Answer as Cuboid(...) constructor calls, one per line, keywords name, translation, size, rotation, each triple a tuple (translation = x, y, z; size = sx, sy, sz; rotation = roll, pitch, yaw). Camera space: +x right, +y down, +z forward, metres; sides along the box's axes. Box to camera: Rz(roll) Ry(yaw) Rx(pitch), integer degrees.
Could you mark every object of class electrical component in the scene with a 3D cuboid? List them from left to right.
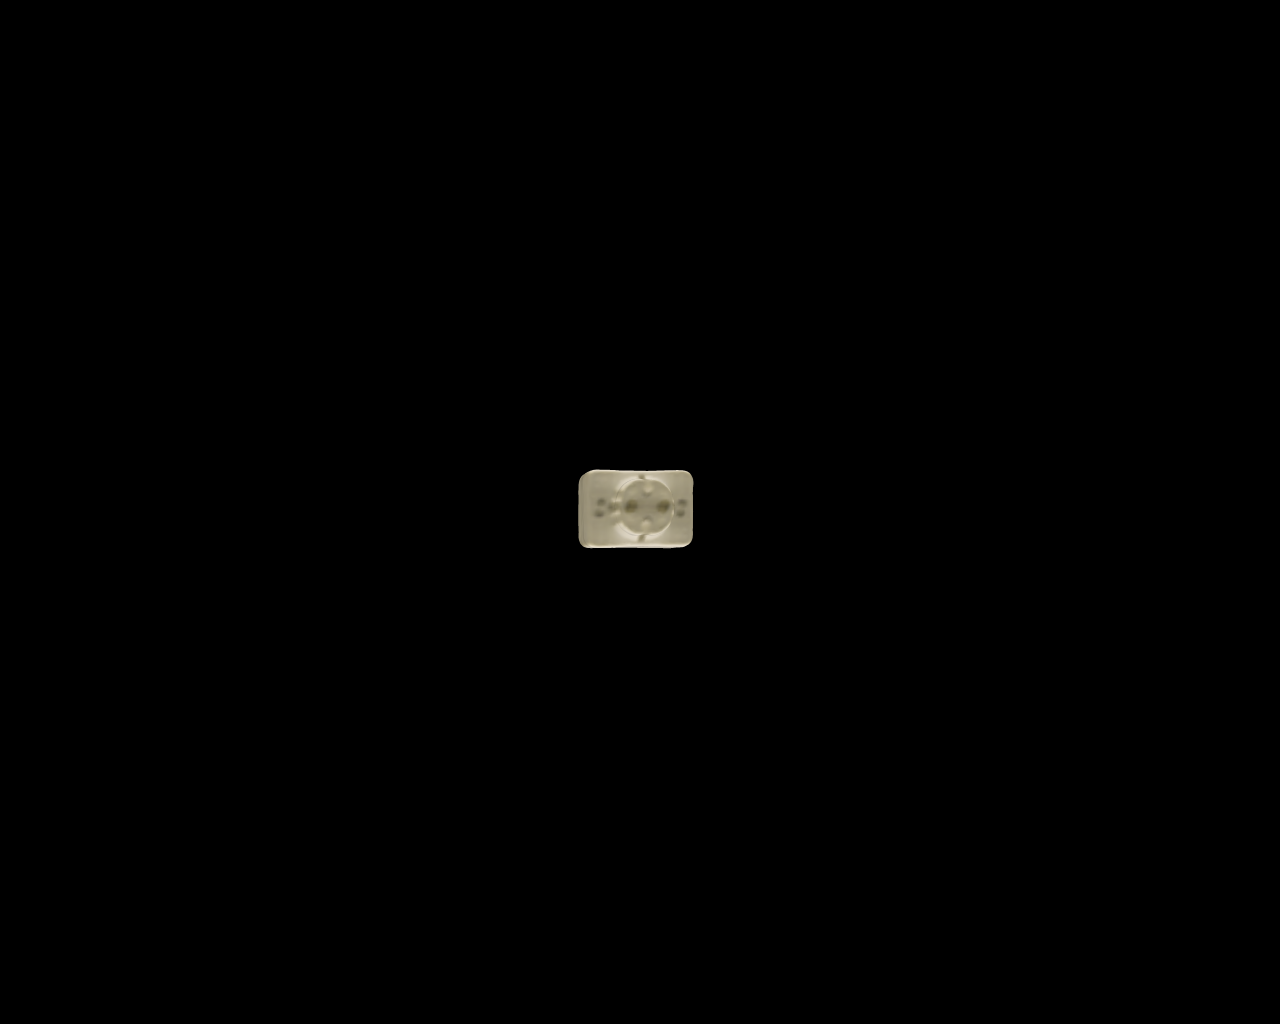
Cuboid(name="electrical component", translation=(0.001, -0.003, 0.650), size=(0.066, 0.047, 0.076), rotation=(1, -3, -11))
